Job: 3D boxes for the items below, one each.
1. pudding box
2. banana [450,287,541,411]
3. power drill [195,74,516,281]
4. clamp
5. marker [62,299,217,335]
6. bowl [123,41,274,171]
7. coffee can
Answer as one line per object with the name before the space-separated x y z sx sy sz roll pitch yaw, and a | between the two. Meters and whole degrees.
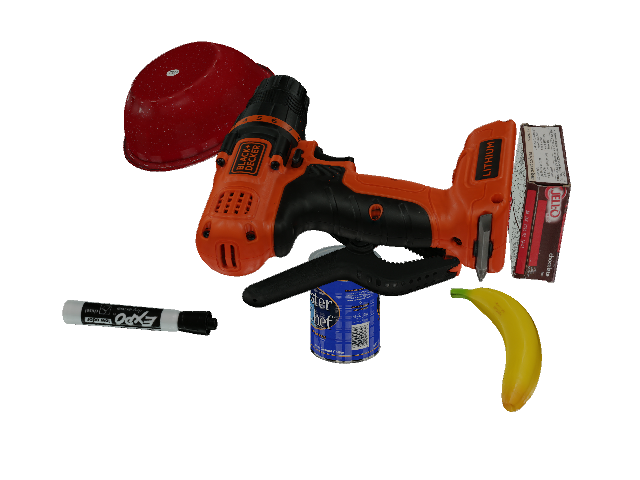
pudding box | 0.178 -0.033 0.874 0.039 0.090 0.113 5 32 3
banana | 0.200 0.107 1.142 0.069 0.037 0.198 -24 35 4
power drill | 0.027 -0.044 0.675 0.188 0.057 0.184 3 42 10
clamp | 0.030 0.015 1.029 0.210 0.164 0.036 13 -37 7
marker | -0.139 0.059 0.823 0.121 0.020 0.020 4 1 10
bowl | -0.124 -0.137 0.995 0.162 0.055 0.162 -18 38 14
coffee can | 0.035 0.089 1.518 0.103 0.140 0.103 -1 21 0
